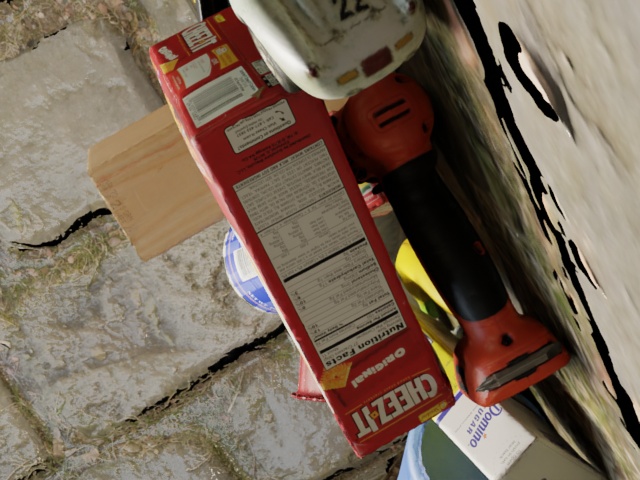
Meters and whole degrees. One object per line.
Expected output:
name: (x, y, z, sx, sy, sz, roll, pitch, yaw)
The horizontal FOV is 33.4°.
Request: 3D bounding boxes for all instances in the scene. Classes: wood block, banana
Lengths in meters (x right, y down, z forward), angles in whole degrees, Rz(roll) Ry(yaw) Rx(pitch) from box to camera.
wood block: (-0.077, -0.079, 0.868, 0.090, 0.206, 0.091, 61, 178, -19)
banana: (0.086, 0.027, 0.784, 0.069, 0.037, 0.198, 53, 178, 2)

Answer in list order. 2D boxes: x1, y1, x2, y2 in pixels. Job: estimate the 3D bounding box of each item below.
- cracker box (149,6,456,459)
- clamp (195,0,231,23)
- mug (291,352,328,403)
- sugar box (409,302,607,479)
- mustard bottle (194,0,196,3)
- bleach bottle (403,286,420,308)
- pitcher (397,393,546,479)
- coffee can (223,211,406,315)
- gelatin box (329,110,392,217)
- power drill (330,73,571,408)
cracker box: (-0.011, -0.011, 0.601, 0.213, 0.072, 0.164, 64, 177, -29)
clamp: (-0.083, -0.233, 0.747, 0.210, 0.036, 0.165, 67, 157, 9)
mug: (0.024, 0.081, 0.807, 0.117, 0.093, 0.081, 25, -112, -79)
sugar box: (0.099, 0.106, 0.705, 0.093, 0.048, 0.176, 34, -171, -40)
mustard bottle: (-0.089, -0.237, 0.985, 0.096, 0.058, 0.191, 40, -179, -5)
bleach bottle: (0.042, 0.035, 1.028, 0.103, 0.068, 0.251, 22, 141, 57)
pitcher: (0.119, 0.207, 0.866, 0.243, 0.145, 0.149, 78, 178, -66)
coffee can: (-0.006, 0.001, 0.897, 0.141, 0.102, 0.103, -25, 96, 56)
gelatin box: (0.030, -0.054, 0.756, 0.073, 0.030, 0.089, 60, -161, 6)
power drill: (0.064, -0.001, 0.617, 0.187, 0.057, 0.184, 60, 179, 1)
